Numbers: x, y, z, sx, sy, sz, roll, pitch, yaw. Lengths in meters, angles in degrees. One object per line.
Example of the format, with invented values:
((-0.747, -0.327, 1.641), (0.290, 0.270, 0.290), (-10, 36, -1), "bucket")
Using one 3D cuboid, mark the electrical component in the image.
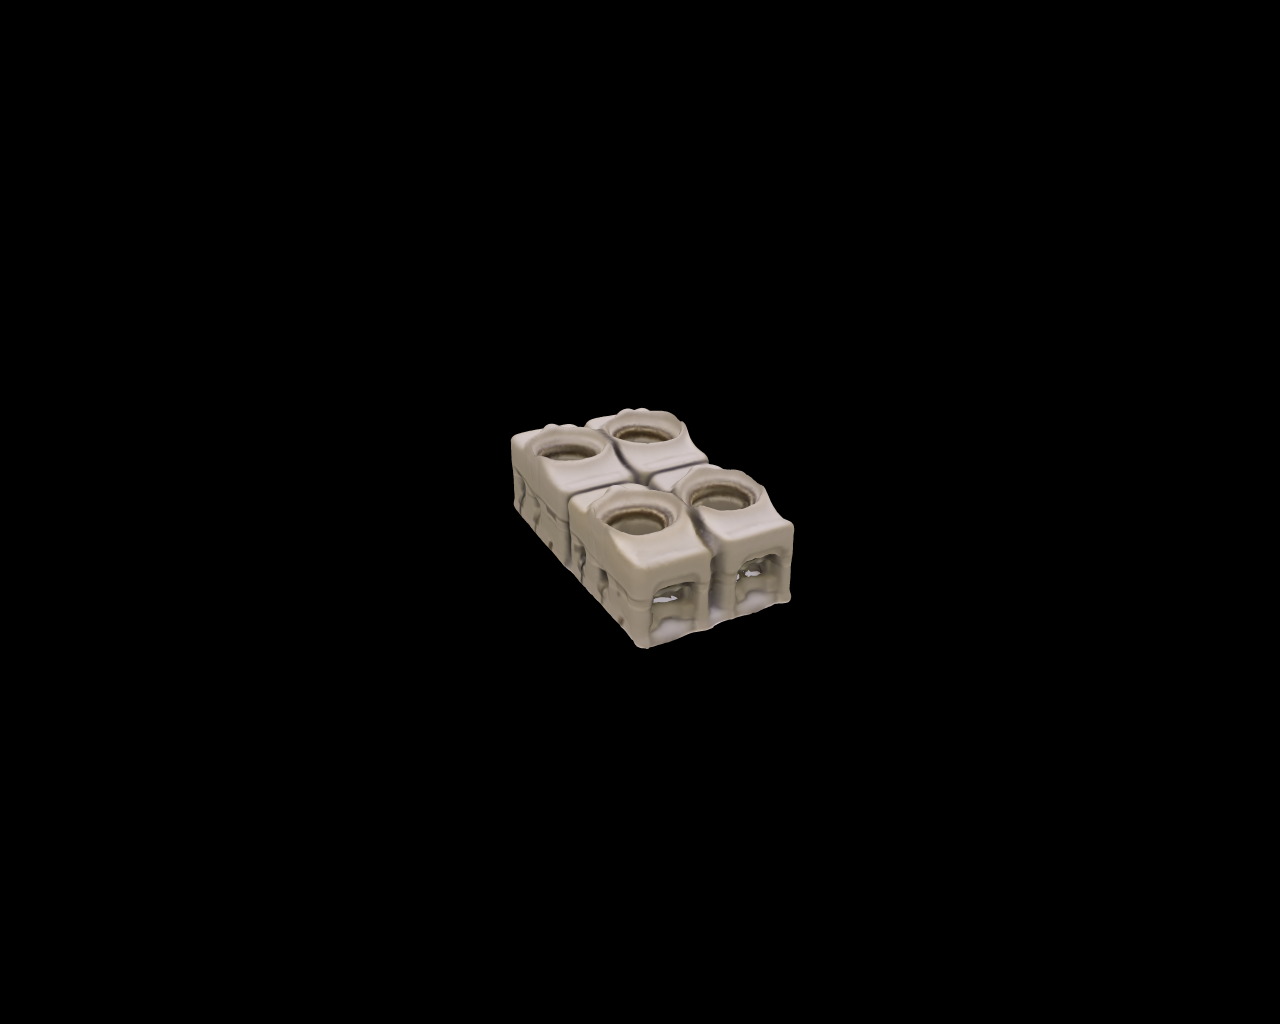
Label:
((0.001, -0.003, 0.650), (0.105, 0.060, 0.186), (-14, 32, -24), "electrical component")
